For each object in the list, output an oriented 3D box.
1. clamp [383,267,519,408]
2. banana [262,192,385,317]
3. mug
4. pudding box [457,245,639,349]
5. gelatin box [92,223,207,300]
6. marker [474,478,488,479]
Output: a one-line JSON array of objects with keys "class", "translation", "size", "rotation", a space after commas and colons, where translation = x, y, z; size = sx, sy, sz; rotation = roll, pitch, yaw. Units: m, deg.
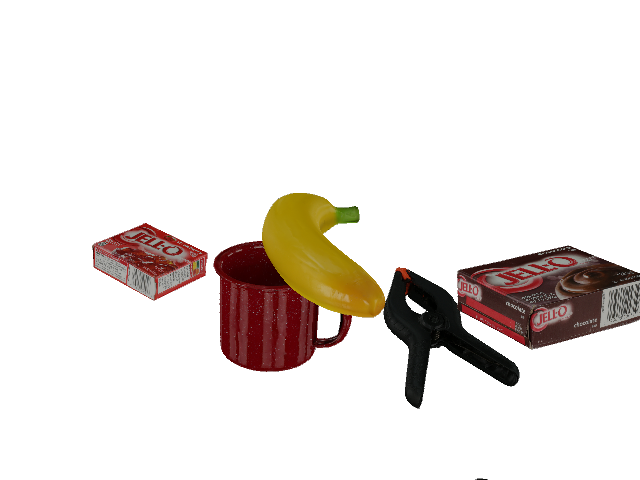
[{"class": "clamp", "translation": [0.124, 0.094, 1.075], "size": [0.120, 0.171, 0.039], "rotation": [1, -45, -19]}, {"class": "banana", "translation": [-0.002, 0.001, 0.674], "size": [0.069, 0.037, 0.198], "rotation": [-2, 19, -1]}, {"class": "mug", "translation": [-0.031, 0.057, 0.883], "size": [0.117, 0.081, 0.093], "rotation": [8, 24, 13]}, {"class": "pudding box", "translation": [0.173, 0.040, 0.800], "size": [0.113, 0.039, 0.090], "rotation": [-9, 20, -27]}, {"class": "gelatin box", "translation": [-0.168, 0.019, 1.050], "size": [0.089, 0.030, 0.073], "rotation": [25, 32, 30]}, {"class": "marker", "translation": [0.096, 0.194, 0.672], "size": [0.020, 0.121, 0.020], "rotation": [1, 36, -1]}]
